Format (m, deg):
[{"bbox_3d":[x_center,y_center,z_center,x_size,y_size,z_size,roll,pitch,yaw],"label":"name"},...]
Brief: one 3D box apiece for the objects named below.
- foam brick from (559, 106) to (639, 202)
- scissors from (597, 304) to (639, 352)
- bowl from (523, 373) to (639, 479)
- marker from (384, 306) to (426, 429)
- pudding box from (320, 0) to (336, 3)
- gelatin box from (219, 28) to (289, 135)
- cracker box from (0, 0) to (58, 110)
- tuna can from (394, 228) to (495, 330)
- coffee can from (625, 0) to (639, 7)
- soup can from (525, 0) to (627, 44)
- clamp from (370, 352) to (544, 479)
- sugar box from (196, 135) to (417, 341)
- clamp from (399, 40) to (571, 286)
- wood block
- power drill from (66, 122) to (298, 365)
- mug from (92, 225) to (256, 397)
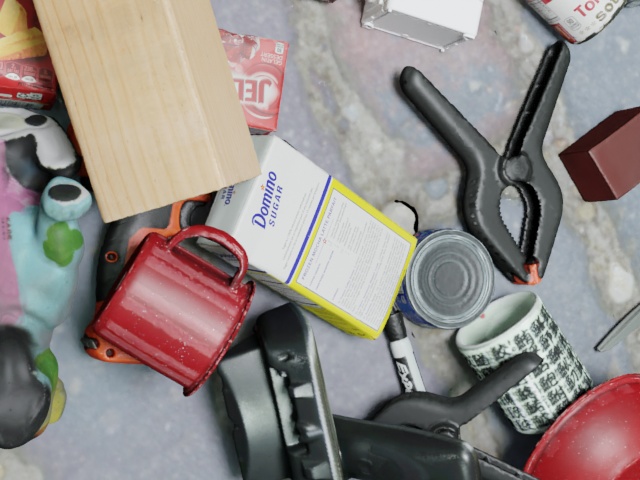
[{"bbox_3d":[0.262,-0.076,0.944,0.078,0.051,0.053,-35,101,-16],"label":"foam brick"},{"bbox_3d":[0.342,0.051,0.988,0.096,0.016,0.201,41,77,-14],"label":"scissors"},{"bbox_3d":[0.244,0.192,0.888,0.161,0.055,0.162,-19,130,-24],"label":"bowl"},{"bbox_3d":[0.075,0.113,0.891,0.020,0.020,0.121,-19,95,-19],"label":"marker"},{"bbox_3d":[-0.020,-0.254,0.855,0.090,0.039,0.113,6,87,-19],"label":"pudding box"},{"bbox_3d":[-0.073,-0.126,0.838,0.089,0.030,0.073,9,87,-18],"label":"gelatin box"},{"bbox_3d":[-0.260,-0.210,0.753,0.164,0.072,0.214,6,86,-19],"label":"cracker box"},{"bbox_3d":[0.103,0.033,0.895,0.086,0.034,0.086,1,88,-19],"label":"tuna can"},{"bbox_3d":[0.303,-0.287,0.935,0.102,0.103,0.140,-15,94,-19],"label":"coffee can"},{"bbox_3d":[0.206,-0.226,0.919,0.102,0.069,0.068,40,77,-15],"label":"soup can"},{"bbox_3d":[0.106,0.147,0.850,0.171,0.039,0.120,1,86,11],"label":"clamp"},{"bbox_3d":[-0.005,0.001,0.817,0.176,0.048,0.093,34,72,-37],"label":"sugar box"},{"bbox_3d":[0.149,-0.064,0.911,0.164,0.036,0.210,-5,92,-20],"label":"clamp"},{"bbox_3d":[-0.119,-0.125,0.707,0.090,0.090,0.206,-15,96,16],"label":"wood block"},{"bbox_3d":[-0.105,0.002,0.813,0.184,0.057,0.187,4,86,-20],"label":"power drill"},{"bbox_3d":[-0.096,0.039,0.728,0.081,0.093,0.117,32,116,-11],"label":"mug"}]
